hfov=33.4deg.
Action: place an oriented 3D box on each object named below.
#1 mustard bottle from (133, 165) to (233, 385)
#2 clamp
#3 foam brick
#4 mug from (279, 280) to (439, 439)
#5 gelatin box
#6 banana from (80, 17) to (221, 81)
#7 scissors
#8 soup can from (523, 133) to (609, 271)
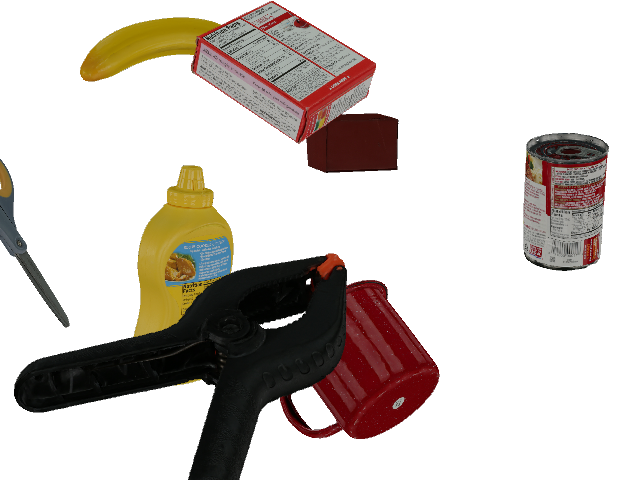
[{"bbox_3d":[-0.120,0.029,0.952,0.058,0.192,0.096,16,17,40],"label":"mustard bottle"},{"bbox_3d":[-0.038,0.060,0.490,0.171,0.039,0.120,-28,51,-32],"label":"clamp"},{"bbox_3d":[0.031,-0.095,1.041,0.078,0.051,0.053,-4,14,-21],"label":"foam brick"},{"bbox_3d":[0.023,0.097,0.777,0.117,0.081,0.093,-38,-28,2],"label":"mug"},{"bbox_3d":[-0.023,-0.105,0.656,0.089,0.030,0.073,34,46,18],"label":"gelatin box"},{"bbox_3d":[-0.154,-0.194,1.074,0.197,0.070,0.037,-9,-38,-32],"label":"banana"},{"bbox_3d":[-0.304,-0.012,1.073,0.016,0.201,0.096,-25,28,24],"label":"scissors"},{"bbox_3d":[0.210,-0.033,0.916,0.068,0.102,0.068,-3,24,1],"label":"soup can"}]
